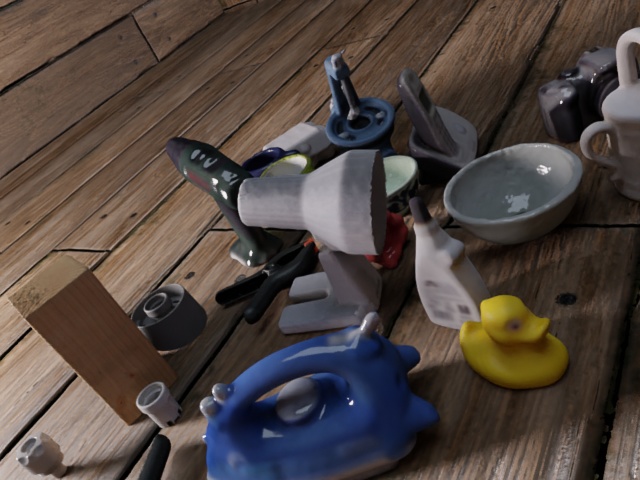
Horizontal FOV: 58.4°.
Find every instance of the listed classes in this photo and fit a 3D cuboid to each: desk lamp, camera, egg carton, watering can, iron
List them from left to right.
[{"bbox_3d":[-0.026,0.160,0.557,0.258,0.142,0.118,-23,31,8],"label":"iron"},{"bbox_3d":[-0.044,-0.174,1.133,0.150,0.069,0.107,-36,32,-13],"label":"egg carton"},{"bbox_3d":[0.006,0.002,0.693,0.202,0.214,0.118,-13,34,24],"label":"desk lamp"},{"bbox_3d":[0.398,-0.203,0.801,0.143,0.101,0.136,-25,31,5],"label":"camera"},{"bbox_3d":[0.381,-0.151,0.647,0.173,0.194,0.100,-34,32,-10],"label":"watering can"}]

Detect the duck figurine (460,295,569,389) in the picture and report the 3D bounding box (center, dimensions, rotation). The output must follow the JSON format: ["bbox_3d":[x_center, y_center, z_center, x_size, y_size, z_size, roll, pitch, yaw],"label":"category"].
[{"bbox_3d":[0.180,0.089,0.555,0.104,0.086,0.078,7,45,43],"label":"duck figurine"}]

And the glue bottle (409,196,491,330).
[{"bbox_3d":[0.129,0.025,0.604,0.077,0.173,0.037,7,45,43],"label":"glue bottle"}]

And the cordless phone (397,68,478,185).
[{"bbox_3d":[0.174,-0.192,0.877,0.094,0.185,0.147,-11,35,26],"label":"cordless phone"}]

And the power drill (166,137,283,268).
[{"bbox_3d":[-0.151,-0.063,0.918,0.076,0.209,0.228,-40,33,-19],"label":"power drill"}]

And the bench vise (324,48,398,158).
[{"bbox_3d":[0.041,-0.224,0.993,0.122,0.220,0.206,-39,33,-18],"label":"bench vise"}]

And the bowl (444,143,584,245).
[{"bbox_3d":[0.244,-0.046,0.715,0.167,0.075,0.167,-20,32,13],"label":"bowl"}]

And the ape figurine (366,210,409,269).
[{"bbox_3d":[0.080,-0.017,0.783,0.078,0.092,0.076,-33,31,-8],"label":"ape figurine"}]

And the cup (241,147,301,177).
[{"bbox_3d":[-0.075,-0.112,1.041,0.117,0.095,0.091,-17,33,17],"label":"cup"}]
